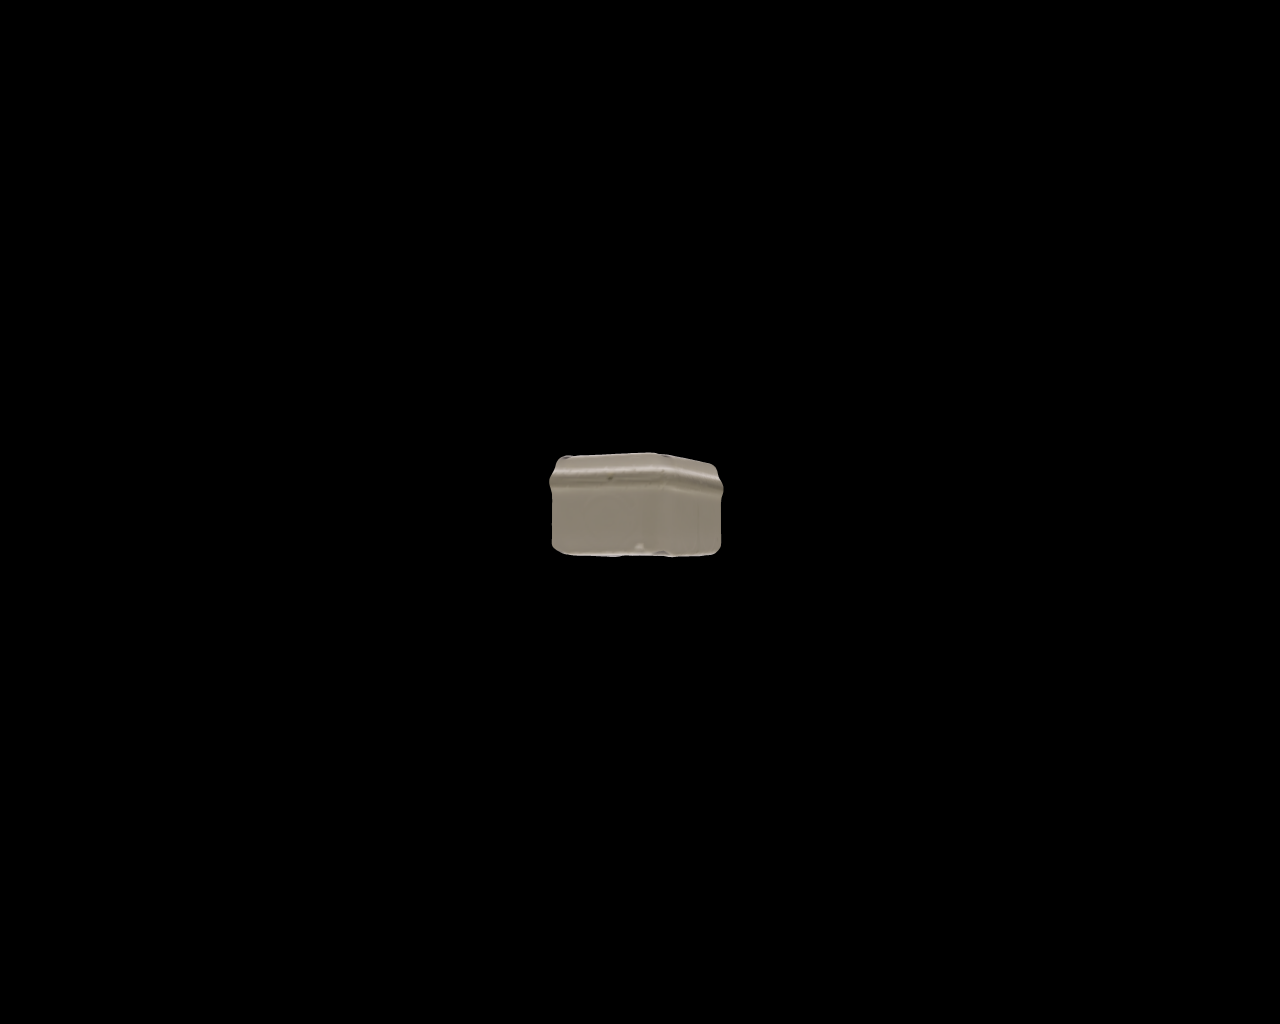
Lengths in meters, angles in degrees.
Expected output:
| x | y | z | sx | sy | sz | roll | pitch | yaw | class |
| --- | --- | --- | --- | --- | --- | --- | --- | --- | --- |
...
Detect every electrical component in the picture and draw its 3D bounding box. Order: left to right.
| x | y | z | sx | sy | sz | roll | pitch | yaw | class |
| --- | --- | --- | --- | --- | --- | --- | --- | --- | --- |
| 0.001 | -0.003 | 0.650 | 0.078 | 0.057 | 0.113 | -1 | -2 | 20 | electrical component |
